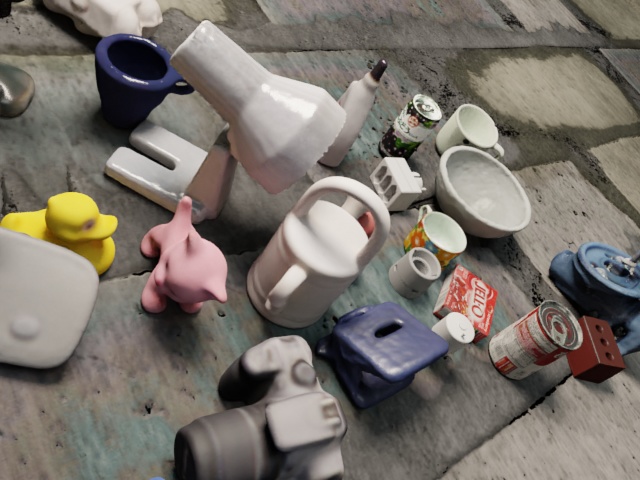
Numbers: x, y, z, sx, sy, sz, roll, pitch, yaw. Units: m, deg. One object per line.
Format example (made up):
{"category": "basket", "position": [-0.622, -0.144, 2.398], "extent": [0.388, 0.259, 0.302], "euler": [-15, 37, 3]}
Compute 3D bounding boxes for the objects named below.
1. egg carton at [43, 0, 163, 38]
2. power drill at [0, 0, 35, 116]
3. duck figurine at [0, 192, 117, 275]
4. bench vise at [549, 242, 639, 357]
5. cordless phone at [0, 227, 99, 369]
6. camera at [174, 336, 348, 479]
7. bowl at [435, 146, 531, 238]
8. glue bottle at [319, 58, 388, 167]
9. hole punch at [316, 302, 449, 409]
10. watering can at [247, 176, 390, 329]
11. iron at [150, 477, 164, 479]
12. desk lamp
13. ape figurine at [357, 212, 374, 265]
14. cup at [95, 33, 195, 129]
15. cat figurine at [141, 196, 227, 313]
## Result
{"category": "egg carton", "position": [-0.291, -0.317, 0.760], "extent": [0.150, 0.069, 0.107], "euler": [34, 45, -5]}
{"category": "power drill", "position": [-0.328, -0.229, 0.569], "extent": [0.230, 0.208, 0.075], "euler": [16, 49, -21]}
{"category": "duck figurine", "position": [-0.242, -0.012, 0.539], "extent": [0.105, 0.086, 0.077], "euler": [12, 50, -24]}
{"category": "bench vise", "position": [0.478, 0.060, 0.843], "extent": [0.207, 0.219, 0.122], "euler": [45, 45, 6]}
{"category": "cordless phone", "position": [-0.245, 0.017, 0.444], "extent": [0.148, 0.184, 0.094], "euler": [18, 48, -20]}
{"category": "camera", "position": [-0.056, 0.163, 0.509], "extent": [0.137, 0.100, 0.143], "euler": [-3, 58, -34]}
{"category": "bowl", "position": [0.240, -0.062, 0.892], "extent": [0.168, 0.074, 0.167], "euler": [17, 49, -20]}
{"category": "glue bottle", "position": [0.046, -0.183, 0.795], "extent": [0.037, 0.173, 0.078], "euler": [16, 49, -21]}
{"category": "hole punch", "position": [0.069, 0.116, 0.632], "extent": [0.109, 0.091, 0.101], "euler": [-17, 67, -40]}
{"category": "watering can", "position": [0.004, 0.001, 0.608], "extent": [0.101, 0.193, 0.173], "euler": [24, 47, -14]}
{"category": "iron", "position": [-0.076, 0.283, 0.373], "extent": [0.119, 0.141, 0.258], "euler": [-23, 70, -42]}
{"category": "desk lamp", "position": [-0.103, -0.113, 0.617], "extent": [0.203, 0.213, 0.118], "euler": [28, 46, -10]}
{"category": "ape figurine", "position": [0.036, -0.003, 0.704], "extent": [0.078, 0.092, 0.076], "euler": [48, 45, 9]}
{"category": "cup", "position": [-0.212, -0.178, 0.683], "extent": [0.118, 0.094, 0.091], "euler": [8, 52, -28]}
{"category": "cat figurine", "position": [-0.131, 0.017, 0.564], "extent": [0.067, 0.117, 0.127], "euler": [5, 53, -29]}
